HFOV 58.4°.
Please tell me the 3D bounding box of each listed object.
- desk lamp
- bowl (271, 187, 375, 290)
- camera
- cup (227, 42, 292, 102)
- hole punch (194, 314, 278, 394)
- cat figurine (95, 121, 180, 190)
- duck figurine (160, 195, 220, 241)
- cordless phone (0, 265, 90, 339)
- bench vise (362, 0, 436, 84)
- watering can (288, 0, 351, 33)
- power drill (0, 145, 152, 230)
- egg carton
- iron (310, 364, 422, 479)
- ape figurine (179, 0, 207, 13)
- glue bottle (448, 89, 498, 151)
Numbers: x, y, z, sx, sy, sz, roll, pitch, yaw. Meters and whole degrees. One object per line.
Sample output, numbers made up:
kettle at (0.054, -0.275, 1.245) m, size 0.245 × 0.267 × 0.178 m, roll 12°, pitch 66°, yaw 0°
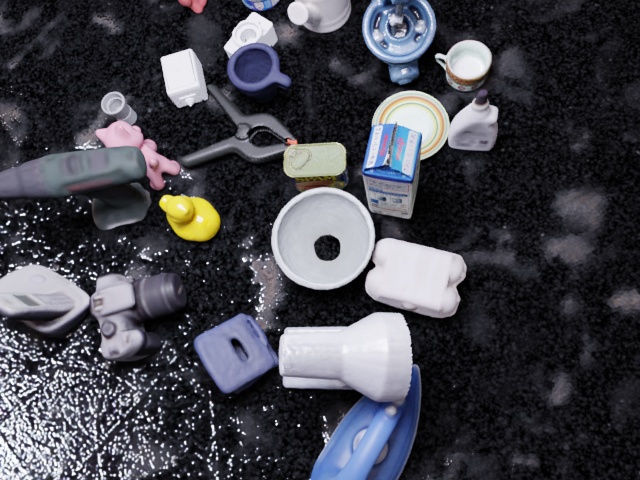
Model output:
desk lamp at (0.029, 0.170, 0.821) m, size 0.203 × 0.214 × 0.118 m, roll -2°, pitch 76°, yaw 7°
bowl at (0.009, 0.003, 0.937) m, size 0.167 × 0.075 × 0.167 m, roll -2°, pitch 76°, yaw 7°
camera at (-0.292, 0.114, 0.936) m, size 0.136 × 0.101 × 0.143 m, roll -16°, pitch 74°, yaw 4°
cup at (-0.096, -0.281, 1.011) m, size 0.117 × 0.095 × 0.092 m, roll 25°, pitch 81°, yaw 13°
hole punch at (-0.131, 0.176, 0.904) m, size 0.101 × 0.091 × 0.108 m, roll -35°, pitch 74°, yaw -2°
cat figurine at (-0.322, -0.158, 0.999) m, size 0.127 × 0.118 × 0.067 m, roll 38°, pitch 84°, yaw 15°
duck figurine at (-0.225, -0.044, 0.974) m, size 0.104 × 0.086 × 0.077 m, roll 27°, pitch 81°, yaw 13°
cordless phone at (-0.477, 0.090, 0.922) m, size 0.147 × 0.185 × 0.094 m, roll 26°, pitch 81°, yaw 13°
bench vise at (0.113, -0.391, 0.946) m, size 0.121 × 0.220 × 0.207 m, roll -28°, pitch 74°, yaw 0°
watering can at (-0.004, -0.450, 0.990) m, size 0.101 × 0.194 × 0.173 m, roll -3°, pitch 76°, yaw 7°
power drill at (-0.380, -0.083, 0.941) m, size 0.229 × 0.208 × 0.075 m, roll -16°, pitch 74°, yaw 3°
egg carton at (0.151, 0.060, 0.907) m, size 0.150 × 0.069 × 0.107 m, roll 13°, pitch 78°, yaw 11°
iron at (0.076, 0.290, 0.822) m, size 0.118 × 0.141 × 0.258 m, roll 29°, pitch 81°, yaw 14°
ape figurine at (-0.245, -0.492, 1.085) m, size 0.078 × 0.092 × 0.076 m, roll -28°, pitch 74°, yaw 0°
glue bottle at (0.247, -0.191, 0.903) m, size 0.078 × 0.173 × 0.037 m, roll 7°, pitch 77°, yaw 10°
